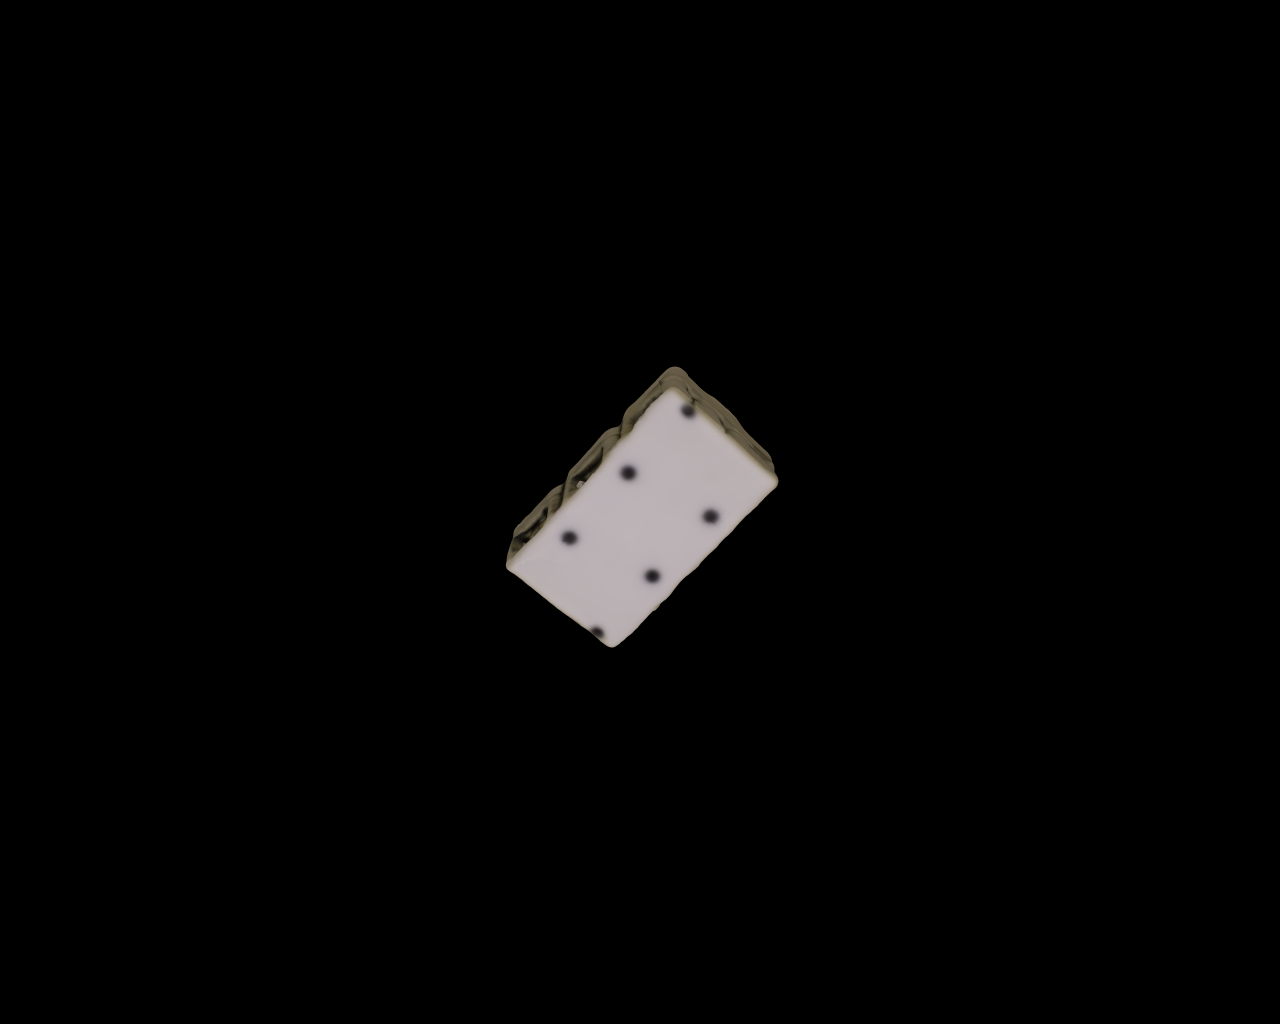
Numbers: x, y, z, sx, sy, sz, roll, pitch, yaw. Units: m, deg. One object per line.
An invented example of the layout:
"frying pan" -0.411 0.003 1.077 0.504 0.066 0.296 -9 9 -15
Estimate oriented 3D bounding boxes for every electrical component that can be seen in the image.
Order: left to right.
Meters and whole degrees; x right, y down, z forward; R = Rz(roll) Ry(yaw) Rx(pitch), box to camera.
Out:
"electrical component" 0.001 -0.003 0.650 0.089 0.150 0.062 41 15 -14
